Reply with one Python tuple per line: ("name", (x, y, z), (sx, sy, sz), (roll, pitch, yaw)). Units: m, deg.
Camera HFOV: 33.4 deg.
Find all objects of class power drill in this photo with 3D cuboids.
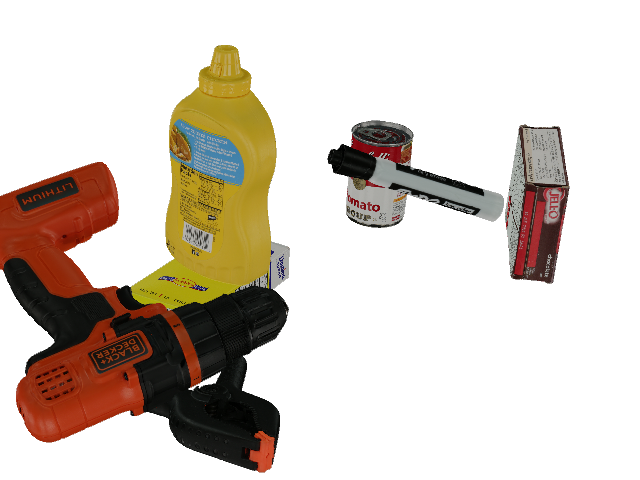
("power drill", (-0.138, 0.030, 0.723), (0.184, 0.057, 0.188), (-22, 52, -22))

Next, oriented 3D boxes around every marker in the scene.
("marker", (0.061, -0.037, 0.678), (0.121, 0.020, 0.020), (16, -5, -19))

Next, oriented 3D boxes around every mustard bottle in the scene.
("mustard bottle", (-0.081, -0.064, 0.864), (0.096, 0.192, 0.058), (25, 34, 31))

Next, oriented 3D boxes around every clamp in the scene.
("clamp", (-0.090, 0.143, 0.929), (0.164, 0.036, 0.210), (-6, 18, -39))

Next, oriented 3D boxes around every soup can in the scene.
("soup can", (0.064, -0.074, 1.187), (0.068, 0.102, 0.068), (3, 28, -2))

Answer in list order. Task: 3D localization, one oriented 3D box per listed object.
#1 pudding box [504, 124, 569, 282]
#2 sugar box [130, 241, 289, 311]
("pudding box", (0.178, -0.032, 0.878), (0.039, 0.090, 0.113), (5, 31, 3))
("sugar box", (-0.114, 0.044, 1.116), (0.093, 0.048, 0.176), (15, 31, 24))
